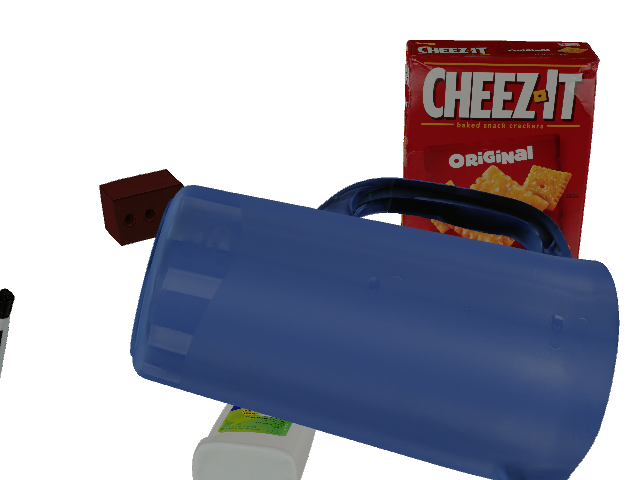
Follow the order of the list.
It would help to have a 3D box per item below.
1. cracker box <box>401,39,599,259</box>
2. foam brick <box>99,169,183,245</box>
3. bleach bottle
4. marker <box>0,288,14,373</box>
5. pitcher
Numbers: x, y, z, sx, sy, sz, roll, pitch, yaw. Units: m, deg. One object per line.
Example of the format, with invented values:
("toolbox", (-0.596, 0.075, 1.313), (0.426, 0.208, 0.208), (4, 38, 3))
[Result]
("cracker box", (0.156, -0.068, 0.963), (0.164, 0.214, 0.072), (1, 23, 2))
("foam brick", (-0.184, -0.035, 1.114), (0.078, 0.053, 0.051), (-16, 30, -21))
("bleach bottle", (-0.053, 0.174, 1.088), (0.102, 0.068, 0.250), (4, 20, 6))
("marker", (-0.317, 0.097, 1.046), (0.020, 0.121, 0.020), (14, 32, -9))
("pitcher", (0.028, 0.040, 0.587), (0.242, 0.145, 0.149), (14, 13, -3))
